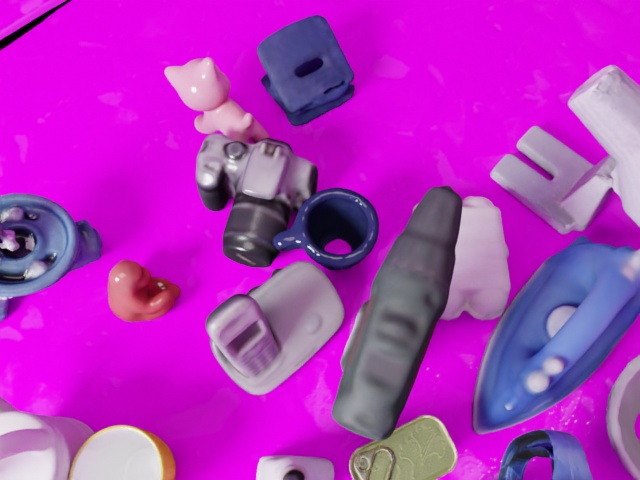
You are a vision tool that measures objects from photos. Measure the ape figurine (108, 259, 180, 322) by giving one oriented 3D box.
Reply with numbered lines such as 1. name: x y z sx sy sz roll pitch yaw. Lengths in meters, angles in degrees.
1. ape figurine: -0.204 0.051 0.635 0.076 0.092 0.077 -30 73 -11

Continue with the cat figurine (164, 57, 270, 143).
1. cat figurine: -0.126 -0.171 0.706 0.127 0.118 0.067 40 74 13

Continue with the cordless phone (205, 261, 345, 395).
1. cordless phone: -0.045 0.076 0.579 0.094 0.185 0.148 43 74 14

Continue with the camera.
1. camera: -0.084 -0.046 0.669 0.143 0.101 0.137 13 70 4

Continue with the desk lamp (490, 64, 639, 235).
1. desk lamp: 0.319 -0.083 0.631 0.203 0.213 0.118 40 74 13

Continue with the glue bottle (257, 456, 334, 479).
1. glue bottle: -0.024 0.220 0.532 0.078 0.173 0.037 4 69 1

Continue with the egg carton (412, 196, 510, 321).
1. egg carton: 0.163 0.020 0.666 0.107 0.069 0.150 -1 69 -2

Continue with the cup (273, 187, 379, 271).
1. cup: 0.006 0.002 0.656 0.118 0.095 0.091 -15 70 -6

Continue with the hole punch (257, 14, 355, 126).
1. hole punch: -0.015 -0.220 0.741 0.109 0.091 0.101 -31 73 -12

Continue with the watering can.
1. watering can: -0.286 0.203 0.522 0.172 0.194 0.101 32 72 11

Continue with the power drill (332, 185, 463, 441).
1. power drill: 0.073 0.081 0.567 0.075 0.208 0.230 19 70 7

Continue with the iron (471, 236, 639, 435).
1. iron: 0.258 0.100 0.600 0.118 0.141 0.258 40 74 13

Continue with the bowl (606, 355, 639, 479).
1. bowl: 0.373 0.199 0.601 0.167 0.075 0.167 0 69 -1

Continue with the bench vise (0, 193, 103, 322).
1. bench vise: -0.342 0.022 0.575 0.121 0.220 0.208 40 74 13
